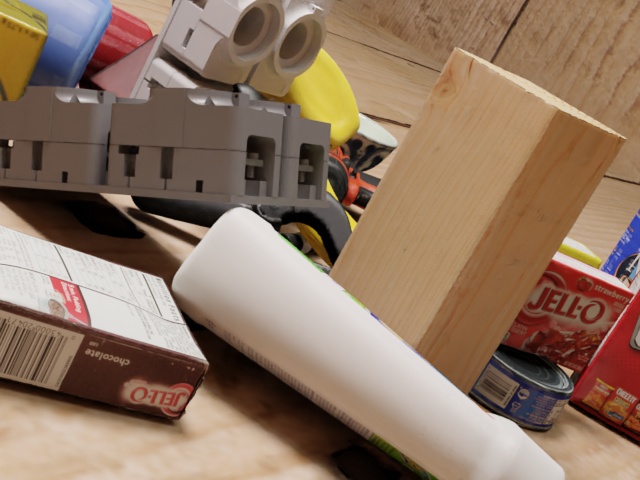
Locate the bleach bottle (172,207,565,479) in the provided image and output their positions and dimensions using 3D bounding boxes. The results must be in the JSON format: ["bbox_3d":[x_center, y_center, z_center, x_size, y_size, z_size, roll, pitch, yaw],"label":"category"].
[{"bbox_3d":[0.037,0.084,0.579,0.251,0.068,0.102,37,-7,9],"label":"bleach bottle"}]

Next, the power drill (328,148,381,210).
[{"bbox_3d":[0.061,-0.030,0.989,0.187,0.057,0.184,27,16,-7],"label":"power drill"}]

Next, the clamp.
[{"bbox_3d":[-0.033,-0.030,0.752,0.171,0.120,0.039,34,-12,-2],"label":"clamp"}]

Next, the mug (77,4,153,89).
[{"bbox_3d":[-0.194,-0.155,0.910,0.081,0.093,0.117,19,49,-46],"label":"mug"}]

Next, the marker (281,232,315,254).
[{"bbox_3d":[-0.006,0.001,0.851,0.020,0.020,0.121,35,17,20],"label":"marker"}]

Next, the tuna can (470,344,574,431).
[{"bbox_3d":[0.139,0.098,0.769,0.086,0.034,0.086,26,16,-8],"label":"tuna can"}]

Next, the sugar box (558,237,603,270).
[{"bbox_3d":[0.144,0.019,0.913,0.176,0.093,0.048,23,16,-21],"label":"sugar box"}]

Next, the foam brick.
[{"bbox_3d":[-0.141,-0.119,0.868,0.051,0.053,0.078,34,57,22],"label":"foam brick"}]

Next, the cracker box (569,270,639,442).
[{"bbox_3d":[0.317,0.072,0.823,0.164,0.214,0.072,30,16,6],"label":"cracker box"}]

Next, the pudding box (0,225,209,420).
[{"bbox_3d":[-0.118,0.037,0.513,0.113,0.039,0.090,23,14,-31],"label":"pudding box"}]

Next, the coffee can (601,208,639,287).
[{"bbox_3d":[0.326,0.047,1.049,0.102,0.140,0.103,26,16,-8],"label":"coffee can"}]

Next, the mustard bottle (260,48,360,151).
[{"bbox_3d":[-0.045,-0.112,0.947,0.096,0.058,0.192,55,-28,-13],"label":"mustard bottle"}]

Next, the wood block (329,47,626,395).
[{"bbox_3d":[0.089,-0.003,0.681,0.090,0.206,0.091,11,23,-47],"label":"wood block"}]

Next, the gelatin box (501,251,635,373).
[{"bbox_3d":[0.171,0.049,0.772,0.089,0.073,0.030,22,18,-25],"label":"gelatin box"}]

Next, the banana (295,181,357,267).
[{"bbox_3d":[0.018,-0.013,0.810,0.069,0.037,0.198,-21,49,-33],"label":"banana"}]

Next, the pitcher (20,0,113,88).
[{"bbox_3d":[-0.276,-0.186,0.764,0.242,0.145,0.149,27,24,-15],"label":"pitcher"}]

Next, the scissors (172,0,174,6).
[{"bbox_3d":[-0.107,-0.135,0.911,0.096,0.016,0.202,46,-22,-2],"label":"scissors"}]
